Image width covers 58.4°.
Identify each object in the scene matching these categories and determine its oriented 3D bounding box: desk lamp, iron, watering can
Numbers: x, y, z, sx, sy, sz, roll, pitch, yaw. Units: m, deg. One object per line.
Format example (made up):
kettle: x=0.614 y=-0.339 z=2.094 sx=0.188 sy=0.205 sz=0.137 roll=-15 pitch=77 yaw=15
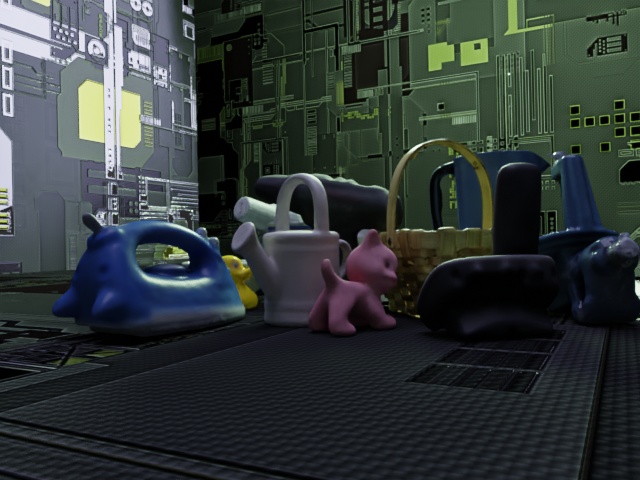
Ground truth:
desk lamp: x=-0.131 y=0.007 z=1.358 sx=0.117 sy=0.213 sz=0.204 roll=-1 pitch=0 yaw=42
iron: x=-0.188 y=0.040 z=0.714 sx=0.118 sy=0.141 sz=0.259 roll=-1 pitch=0 yaw=35
watering can: x=-0.029 y=0.010 z=0.738 sx=0.100 sy=0.194 sz=0.173 roll=-1 pitch=0 yaw=29

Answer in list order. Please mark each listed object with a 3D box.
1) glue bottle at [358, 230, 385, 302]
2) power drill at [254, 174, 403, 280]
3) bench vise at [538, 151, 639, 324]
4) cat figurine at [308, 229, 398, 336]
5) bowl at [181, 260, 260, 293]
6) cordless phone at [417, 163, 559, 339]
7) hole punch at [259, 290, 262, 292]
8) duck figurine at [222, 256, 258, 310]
glue bottle: x=0.072 y=0.020 z=0.952 sx=0.078 sy=0.173 sz=0.037 roll=-1 pitch=0 yaw=-40
power drill: x=0.008 y=0.003 z=0.845 sx=0.229 sy=0.208 sz=0.076 roll=-1 pitch=0 yaw=19
bench vise: x=0.340 y=-0.011 z=0.720 sx=0.122 sy=0.220 sz=0.207 roll=-1 pitch=0 yaw=-19
cat figurine: x=0.047 y=0.046 z=0.675 sx=0.128 sy=0.118 sz=0.067 roll=-1 pitch=0 yaw=-43
bowl: x=-0.173 y=0.075 z=1.066 sx=0.167 sy=0.075 sz=0.167 roll=-1 pitch=0 yaw=0
cordless phone: x=0.181 y=0.009 z=0.619 sx=0.148 sy=0.185 sz=0.094 roll=-1 pitch=0 yaw=-20
hole punch: x=-0.108 y=0.067 z=1.229 sx=0.109 sy=0.091 sz=0.100 roll=-1 pitch=0 yaw=-41
duck figurine: x=-0.153 y=0.068 z=0.925 sx=0.104 sy=0.086 sz=0.077 roll=-1 pitch=0 yaw=6
